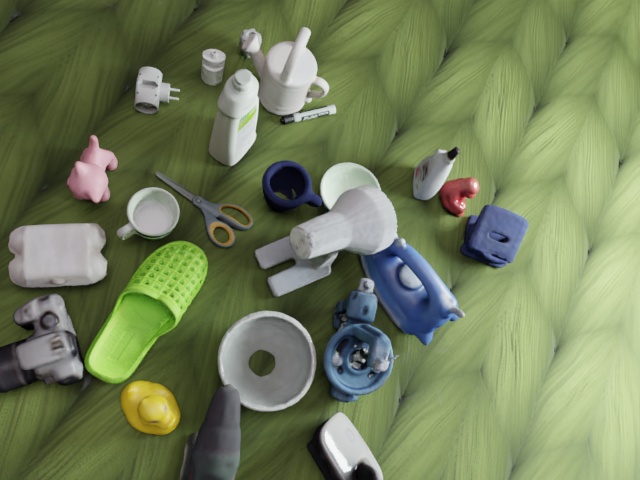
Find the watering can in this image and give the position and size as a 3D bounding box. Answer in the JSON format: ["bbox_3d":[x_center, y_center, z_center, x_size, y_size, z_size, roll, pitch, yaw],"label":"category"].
[{"bbox_3d":[-0.064,-0.330,1.094,0.173,0.194,0.101,5,72,-13],"label":"watering can"}]

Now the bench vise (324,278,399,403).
[{"bbox_3d":[0.063,0.162,0.961,0.122,0.219,0.207,-6,75,-16],"label":"bench vise"}]

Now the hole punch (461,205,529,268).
[{"bbox_3d":[0.355,-0.006,1.160,0.109,0.091,0.101,20,69,-8],"label":"hole punch"}]

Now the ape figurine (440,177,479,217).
[{"bbox_3d":[0.292,-0.098,1.172,0.078,0.092,0.076,-40,86,-22],"label":"ape figurine"}]

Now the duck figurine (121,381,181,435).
[{"bbox_3d":[-0.270,0.267,0.912,0.104,0.086,0.078,39,68,0],"label":"duck figurine"}]

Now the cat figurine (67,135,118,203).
[{"bbox_3d":[-0.393,-0.117,0.982,0.067,0.117,0.128,6,72,-13],"label":"cat figurine"}]

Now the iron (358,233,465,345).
[{"bbox_3d":[0.164,0.061,1.061,0.119,0.141,0.258,-35,85,-22],"label":"iron"}]

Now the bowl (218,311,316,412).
[{"bbox_3d":[-0.093,0.210,0.983,0.168,0.074,0.167,4,72,-13],"label":"bowl"}]

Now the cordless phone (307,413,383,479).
[{"bbox_3d":[0.059,0.355,0.918,0.094,0.185,0.147,-34,84,-21],"label":"cordless phone"}]

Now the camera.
[{"bbox_3d":[-0.451,0.169,0.886,0.137,0.100,0.143,-18,79,-19],"label":"camera"}]

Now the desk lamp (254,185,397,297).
[{"bbox_3d":[0.009,0.004,0.999,0.203,0.213,0.118,-24,80,-20],"label":"desk lamp"}]

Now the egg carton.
[{"bbox_3d":[-0.434,0.026,0.952,0.150,0.069,0.107,-4,74,-16],"label":"egg carton"}]

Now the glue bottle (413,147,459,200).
[{"bbox_3d":[0.231,-0.142,1.126,0.037,0.173,0.078,6,72,-13],"label":"glue bottle"}]

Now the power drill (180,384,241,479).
[{"bbox_3d":[-0.164,0.336,0.852,0.076,0.208,0.229,10,71,-11],"label":"power drill"}]

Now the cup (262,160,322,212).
[{"bbox_3d":[-0.056,-0.085,1.073,0.118,0.095,0.092,27,68,-5],"label":"cup"}]
